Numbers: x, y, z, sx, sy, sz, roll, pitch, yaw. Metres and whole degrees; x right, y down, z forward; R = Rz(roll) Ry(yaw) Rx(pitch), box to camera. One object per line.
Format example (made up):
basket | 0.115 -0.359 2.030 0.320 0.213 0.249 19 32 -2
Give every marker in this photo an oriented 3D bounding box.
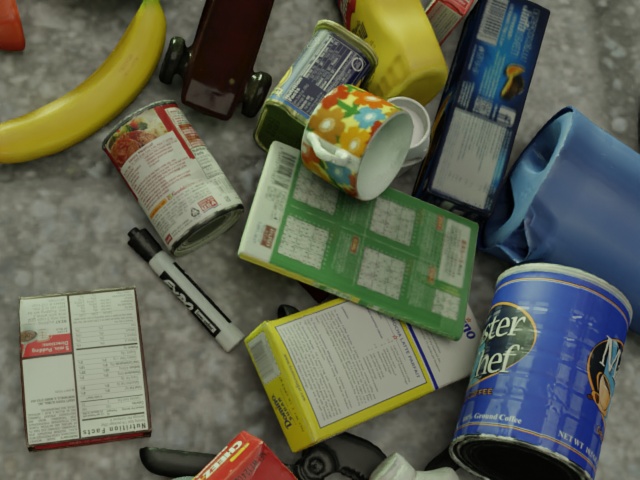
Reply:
marker | -0.105 0.036 0.821 0.020 0.020 0.121 -41 85 -19

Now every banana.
banana | -0.183 -0.119 0.834 0.197 0.037 0.069 -49 122 -11

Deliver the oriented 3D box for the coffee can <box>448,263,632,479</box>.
coffee can | 0.160 0.102 0.771 0.103 0.103 0.140 23 63 -4

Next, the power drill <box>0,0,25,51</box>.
power drill | -0.328 -0.167 0.819 0.187 0.057 0.184 -14 76 -15

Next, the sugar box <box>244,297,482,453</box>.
sugar box | 0.040 0.084 0.800 0.175 0.048 0.093 -16 76 -35

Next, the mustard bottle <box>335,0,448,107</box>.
mustard bottle | 0.044 -0.202 0.882 0.058 0.096 0.191 -16 77 -14

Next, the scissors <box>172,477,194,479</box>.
scissors | -0.153 0.195 0.750 0.201 0.016 0.096 19 98 -5

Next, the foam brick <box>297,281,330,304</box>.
foam brick | -0.005 0.001 0.835 0.078 0.051 0.053 44 70 4

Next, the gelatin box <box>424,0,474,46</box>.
gelatin box | 0.112 -0.203 0.899 0.030 0.089 0.073 33 70 -4

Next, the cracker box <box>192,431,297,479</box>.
cracker box | -0.033 0.262 0.711 0.164 0.072 0.213 -43 98 -14

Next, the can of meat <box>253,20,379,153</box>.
can of meat | -0.006 -0.111 0.843 0.057 0.102 0.084 34 72 0

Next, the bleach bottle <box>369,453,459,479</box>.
bleach bottle | 0.138 0.243 0.764 0.251 0.068 0.102 45 67 -3

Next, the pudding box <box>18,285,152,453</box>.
pudding box | -0.173 0.094 0.781 0.090 0.039 0.113 -5 76 -13

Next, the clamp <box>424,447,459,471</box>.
clamp | 0.167 0.149 0.830 0.120 0.039 0.171 34 70 -1

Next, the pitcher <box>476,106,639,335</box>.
pitcher | 0.261 0.002 0.854 0.243 0.145 0.149 31 89 -5

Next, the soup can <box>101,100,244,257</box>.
soup can | -0.112 -0.047 0.820 0.068 0.069 0.102 -31 82 -18

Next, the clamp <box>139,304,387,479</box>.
clamp | -0.005 0.159 0.795 0.210 0.036 0.164 37 69 1
